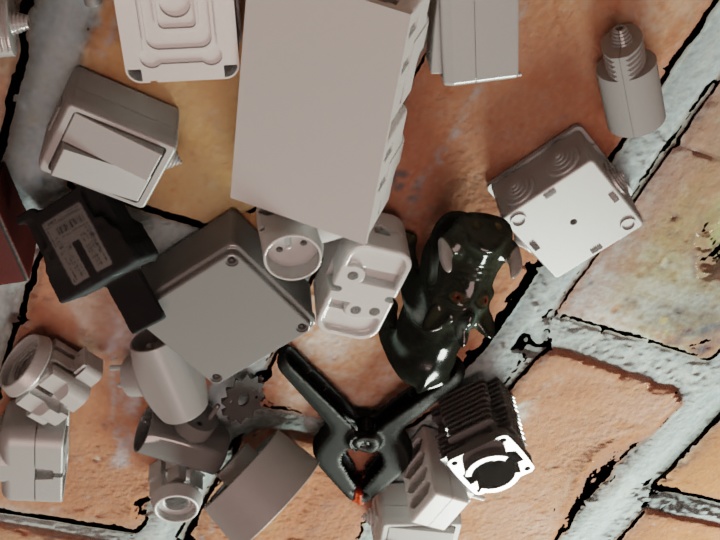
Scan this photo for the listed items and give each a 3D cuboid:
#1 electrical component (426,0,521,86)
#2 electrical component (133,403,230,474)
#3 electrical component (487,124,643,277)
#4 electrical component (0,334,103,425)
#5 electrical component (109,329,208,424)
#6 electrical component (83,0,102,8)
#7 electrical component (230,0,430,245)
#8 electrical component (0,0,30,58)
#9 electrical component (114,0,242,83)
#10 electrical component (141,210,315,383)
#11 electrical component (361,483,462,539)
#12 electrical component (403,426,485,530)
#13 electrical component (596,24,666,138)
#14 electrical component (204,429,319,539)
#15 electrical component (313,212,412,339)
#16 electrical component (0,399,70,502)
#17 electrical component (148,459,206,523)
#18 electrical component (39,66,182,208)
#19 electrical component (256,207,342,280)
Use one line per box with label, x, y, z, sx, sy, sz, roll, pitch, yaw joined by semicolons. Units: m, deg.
electrical component;0.073;-0.170;0.729;0.061;0.061;0.096;-7;130;-1
electrical component;-0.154;0.143;0.975;0.077;0.044;0.079;22;124;-23
electrical component;0.163;-0.051;0.847;0.100;0.048;0.100;-34;126;20
electrical component;-0.265;0.090;0.908;0.078;0.058;0.057;-38;126;18
electrical component;-0.179;0.090;0.925;0.079;0.043;0.077;-5;120;22
electrical component;-0.178;-0.199;0.692;0.035;0.035;0.061;-6;133;-2
electrical component;-0.022;-0.120;0.729;0.105;0.060;0.186;20;134;9
electrical component;-0.259;-0.160;0.708;0.081;0.043;0.043;-5;130;-3
electrical component;-0.119;-0.184;0.696;0.078;0.057;0.113;-4;130;-4
electrical component;-0.110;0.024;0.872;0.109;0.056;0.108;-31;127;18
electrical component;0.050;0.256;1.083;0.096;0.061;0.061;1;130;-8
electrical component;0.086;0.203;1.028;0.076;0.083;0.047;19;125;-22
electrical component;0.194;-0.141;0.780;0.043;0.043;0.081;-17;130;8
electrical component;-0.096;0.194;0.987;0.060;0.108;0.108;44;117;-1
electrical component;0.000;0.000;0.864;0.054;0.059;0.095;13;127;-17
electrical component;-0.295;0.162;0.968;0.059;0.053;0.095;5;129;-11
electrical component;-0.173;0.204;1.016;0.066;0.055;0.048;-37;125;22
electrical component;-0.172;-0.089;0.767;0.096;0.061;0.061;21;124;-23
electrical component;-0.036;-0.037;0.817;0.079;0.077;0.043;-15;129;5
